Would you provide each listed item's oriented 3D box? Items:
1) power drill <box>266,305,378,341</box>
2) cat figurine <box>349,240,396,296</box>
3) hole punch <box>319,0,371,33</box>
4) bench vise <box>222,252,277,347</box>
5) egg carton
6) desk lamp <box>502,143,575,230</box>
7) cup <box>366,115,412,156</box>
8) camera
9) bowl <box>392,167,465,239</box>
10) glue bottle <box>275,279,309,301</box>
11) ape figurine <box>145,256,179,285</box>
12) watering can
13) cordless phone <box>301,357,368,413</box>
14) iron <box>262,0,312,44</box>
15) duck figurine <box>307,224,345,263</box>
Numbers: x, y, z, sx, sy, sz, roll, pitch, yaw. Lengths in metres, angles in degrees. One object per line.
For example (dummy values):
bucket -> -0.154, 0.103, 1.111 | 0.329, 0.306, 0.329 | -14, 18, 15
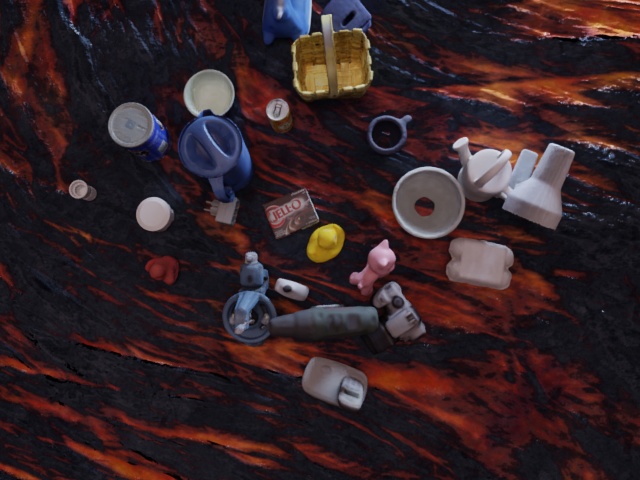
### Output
power drill -> 0.010, 0.181, 1.246 | 0.229, 0.208, 0.076 | -5, 84, 2
cat figurine -> 0.125, 0.064, 1.299 | 0.067, 0.118, 0.128 | 40, 87, 6
hole punch -> 0.063, -0.529, 1.374 | 0.101, 0.091, 0.109 | 42, 87, 6
bench vise -> -0.167, 0.135, 1.252 | 0.121, 0.220, 0.207 | -18, 84, 1
egg carton -> 0.366, 0.053, 1.315 | 0.150, 0.069, 0.107 | 9, 85, 3
desk lamp -> 0.475, -0.118, 1.255 | 0.118, 0.213, 0.203 | 23, 86, 5
cup -> 0.163, -0.243, 1.340 | 0.118, 0.095, 0.091 | -39, 84, -2
camera -> 0.151, 0.185, 1.294 | 0.137, 0.101, 0.143 | -34, 84, -1
bowl -> 0.248, -0.081, 1.330 | 0.167, 0.075, 0.167 | 0, 84, 2
glue bottle -> -0.068, 0.109, 1.274 | 0.078, 0.173, 0.037 | 18, 85, 4
ape figurine -> -0.369, 0.071, 1.331 | 0.076, 0.092, 0.078 | -38, 84, -2
watering can -> 0.366, -0.153, 1.273 | 0.172, 0.194, 0.101 | 23, 86, 5
cordless phone -> 0.031, 0.321, 1.243 | 0.147, 0.185, 0.094 | 16, 85, 4
iron -> -0.082, -0.604, 1.362 | 0.118, 0.141, 0.258 | 3, 84, 3
duck figurine -> 0.012, 0.005, 1.325 | 0.077, 0.086, 0.104 | 44, 87, 6
